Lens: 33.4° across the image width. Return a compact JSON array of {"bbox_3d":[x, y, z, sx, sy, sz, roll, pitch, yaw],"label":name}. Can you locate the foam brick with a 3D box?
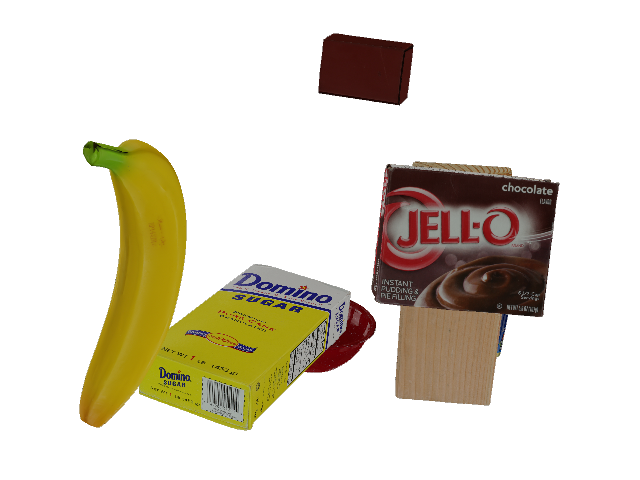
[{"bbox_3d":[0.042,-0.158,0.981,0.078,0.051,0.053,10,18,11],"label":"foam brick"}]

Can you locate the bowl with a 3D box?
[{"bbox_3d":[-0.013,0.119,1.331,0.162,0.055,0.162,5,22,-2],"label":"bowl"}]

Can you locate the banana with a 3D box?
[{"bbox_3d":[-0.106,0.018,0.595,0.069,0.198,0.037,-22,45,-35],"label":"banana"}]

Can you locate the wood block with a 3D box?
[{"bbox_3d":[0.119,0.041,0.970,0.091,0.206,0.090,4,34,6],"label":"wood block"}]

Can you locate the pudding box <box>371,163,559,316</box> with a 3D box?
[{"bbox_3d":[0.094,-0.001,0.703,0.113,0.090,0.039,5,10,-2],"label":"pudding box"}]

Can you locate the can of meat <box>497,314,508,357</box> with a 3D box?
[{"bbox_3d":[0.171,0.075,1.192,0.057,0.084,0.102,5,14,-18],"label":"can of meat"}]

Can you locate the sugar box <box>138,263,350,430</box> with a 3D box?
[{"bbox_3d":[-0.053,0.076,0.826,0.093,0.048,0.176,16,29,20],"label":"sugar box"}]
